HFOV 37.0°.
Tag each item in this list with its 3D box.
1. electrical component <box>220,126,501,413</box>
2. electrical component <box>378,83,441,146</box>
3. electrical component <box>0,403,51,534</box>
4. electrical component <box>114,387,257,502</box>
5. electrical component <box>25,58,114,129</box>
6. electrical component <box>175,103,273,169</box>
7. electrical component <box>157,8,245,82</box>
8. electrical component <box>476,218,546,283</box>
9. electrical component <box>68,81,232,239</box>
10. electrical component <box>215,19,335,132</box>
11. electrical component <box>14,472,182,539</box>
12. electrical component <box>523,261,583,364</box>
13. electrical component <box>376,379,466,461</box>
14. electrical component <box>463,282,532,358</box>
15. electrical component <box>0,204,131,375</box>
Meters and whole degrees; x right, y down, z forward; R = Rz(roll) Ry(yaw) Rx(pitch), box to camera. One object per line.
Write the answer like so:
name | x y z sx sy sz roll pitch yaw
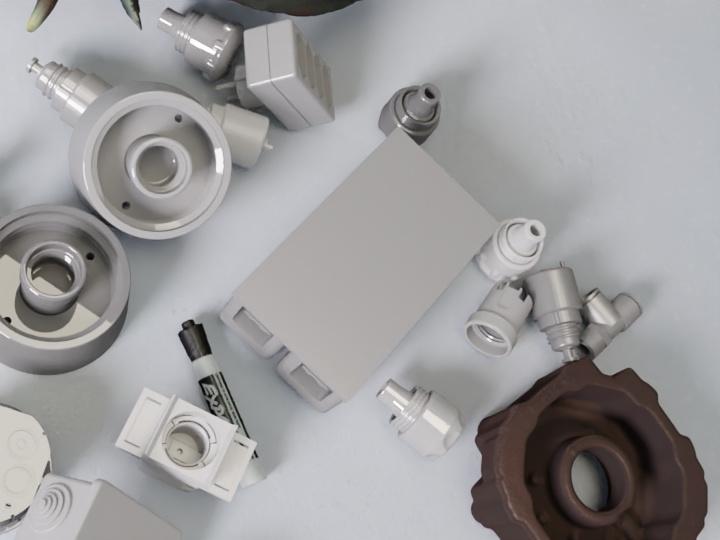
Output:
electrical component | 0.000 0.000 0.778 0.105 0.060 0.186 44 63 -1
electrical component | 0.043 -0.123 0.837 0.043 0.062 0.043 7 69 -18
electrical component | -0.228 0.120 0.654 0.080 0.051 0.080 7 69 -18
electrical component | -0.114 0.115 0.692 0.081 0.064 0.042 29 63 -9
electrical component | -0.199 -0.122 0.757 0.078 0.040 0.040 35 63 -6
electrical component | -0.103 -0.103 0.787 0.078 0.040 0.040 18 66 -13
electrical component | -0.121 -0.174 0.805 0.062 0.048 0.048 29 64 -1
electrical component | 0.121 -0.020 0.829 0.048 0.062 0.048 7 69 -18
electrical component | -0.139 -0.072 0.726 0.108 0.060 0.108 -4 103 -20
electrical component | -0.069 -0.139 0.800 0.076 0.083 0.047 -11 71 16
electrical component | -0.163 0.177 0.637 0.099 0.048 0.099 52 51 -47
electrical component | 0.153 0.034 0.835 0.040 0.040 0.078 -6 74 -22
electrical component | 0.041 0.103 0.766 0.062 0.043 0.043 38 63 -3
electrical component | 0.106 0.037 0.817 0.040 0.040 0.046 38 58 -4
electrical component | -0.201 0.009 0.699 0.108 0.060 0.108 7 69 -18
